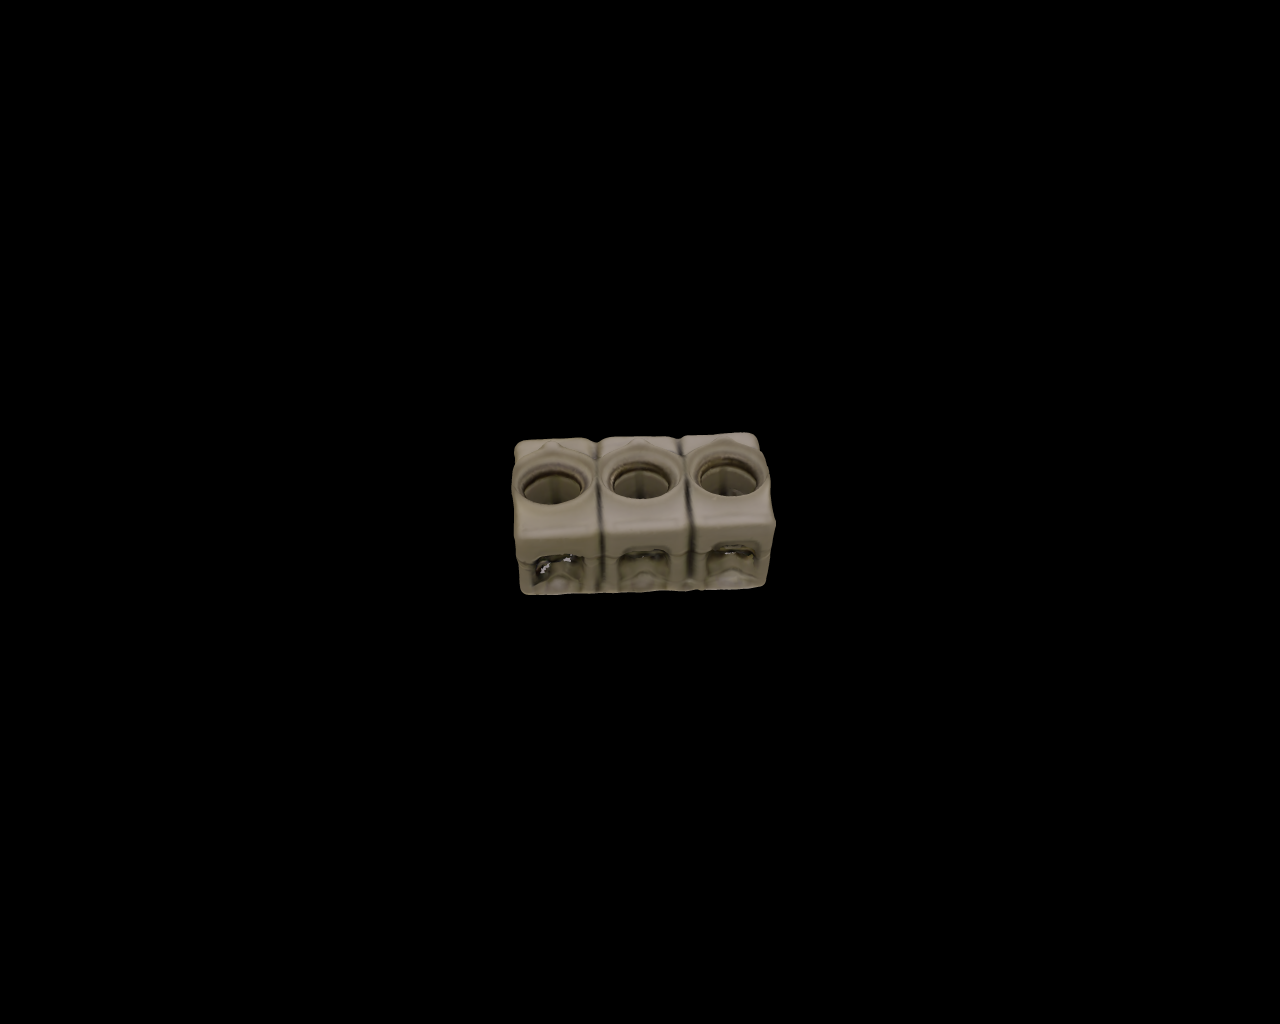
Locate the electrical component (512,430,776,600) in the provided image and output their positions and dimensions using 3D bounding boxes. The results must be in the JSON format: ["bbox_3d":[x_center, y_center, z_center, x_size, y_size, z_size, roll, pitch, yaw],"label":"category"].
[{"bbox_3d":[0.001,-0.003,0.650,0.150,0.061,0.090,-2,43,-2],"label":"electrical component"}]
